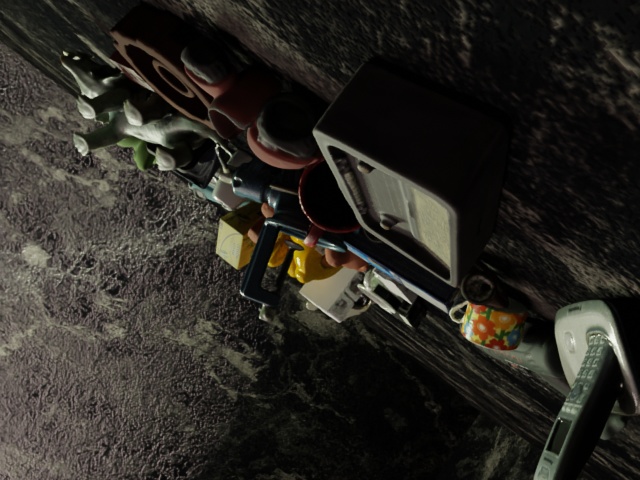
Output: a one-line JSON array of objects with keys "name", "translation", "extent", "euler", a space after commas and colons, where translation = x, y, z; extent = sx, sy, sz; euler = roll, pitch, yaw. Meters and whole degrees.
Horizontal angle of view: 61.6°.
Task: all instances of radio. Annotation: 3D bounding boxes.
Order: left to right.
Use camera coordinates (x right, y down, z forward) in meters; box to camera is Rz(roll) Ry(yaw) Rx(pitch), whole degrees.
[{"name": "radio", "translation": [0.083, -0.044, 0.467], "extent": [0.131, 0.073, 0.229], "euler": [34, 171, 22]}]

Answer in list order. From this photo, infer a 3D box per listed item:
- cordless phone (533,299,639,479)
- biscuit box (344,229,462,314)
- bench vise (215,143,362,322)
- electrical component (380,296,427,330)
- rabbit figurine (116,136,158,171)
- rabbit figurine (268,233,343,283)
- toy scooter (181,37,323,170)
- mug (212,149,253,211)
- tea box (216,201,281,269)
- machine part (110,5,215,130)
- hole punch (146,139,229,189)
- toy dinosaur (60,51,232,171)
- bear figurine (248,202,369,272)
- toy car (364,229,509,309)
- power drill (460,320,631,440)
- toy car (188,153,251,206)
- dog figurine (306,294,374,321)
[{"name": "cordless phone", "translation": [0.244, 0.151, 0.504], "extent": [0.089, 0.184, 0.146], "euler": [31, 171, 9]}, {"name": "biscuit box", "translation": [0.115, 0.023, 0.770], "extent": [0.203, 0.063, 0.059], "euler": [33, 172, 29]}, {"name": "bench vise", "translation": [-0.056, -0.012, 0.737], "extent": [0.224, 0.240, 0.129], "euler": [20, 174, -4]}, {"name": "electrical component", "translation": [0.170, 0.135, 1.221], "extent": [0.134, 0.058, 0.114], "euler": [33, 169, 30]}, {"name": "rabbit figurine", "translation": [-0.332, -0.223, 1.078], "extent": [0.121, 0.159, 0.170], "euler": [48, 156, -8]}, {"name": "rabbit figurine", "translation": [-0.023, 0.003, 1.045], "extent": [0.121, 0.162, 0.173], "euler": [28, -162, -42]}, {"name": "toy scooter", "translation": [-0.071, -0.133, 0.594], "extent": [0.184, 0.075, 0.135], "euler": [38, 165, 6]}, {"name": "mug", "translation": [-0.168, -0.117, 1.037], "extent": [0.109, 0.107, 0.081], "euler": [37, 171, -18]}, {"name": "tea box", "translation": [-0.126, -0.025, 1.097], "extent": [0.068, 0.169, 0.098], "euler": [34, 135, 21]}, {"name": "machine part", "translation": [-0.175, -0.215, 0.680], "extent": [0.179, 0.056, 0.179], "euler": [36, 171, 6]}, {"name": "hole punch", "translation": [-0.237, -0.169, 0.996], "extent": [0.142, 0.116, 0.092], "euler": [32, 165, 20]}, {"name": "toy dinosaur", "translation": [-0.264, -0.205, 0.883], "extent": [0.405, 0.192, 0.131], "euler": [20, 130, 20]}, {"name": "bear figurine", "translation": [0.001, -0.005, 0.883], "extent": [0.196, 0.132, 0.120], "euler": [43, 144, 0]}, {"name": "toy car", "translation": [0.142, 0.018, 0.654], "extent": [0.202, 0.053, 0.089], "euler": [32, -173, 23]}, {"name": "power drill", "translation": [0.323, 0.181, 0.771], "extent": [0.207, 0.086, 0.232], "euler": [45, 169, -2]}, {"name": "toy car", "translation": [-0.199, -0.132, 1.128], "extent": [0.162, 0.109, 0.102], "euler": [26, 152, 14]}, {"name": "dog figurine", "translation": [0.055, 0.072, 1.215], "extent": [0.172, 0.121, 0.191], "euler": [20, -146, -4]}]
